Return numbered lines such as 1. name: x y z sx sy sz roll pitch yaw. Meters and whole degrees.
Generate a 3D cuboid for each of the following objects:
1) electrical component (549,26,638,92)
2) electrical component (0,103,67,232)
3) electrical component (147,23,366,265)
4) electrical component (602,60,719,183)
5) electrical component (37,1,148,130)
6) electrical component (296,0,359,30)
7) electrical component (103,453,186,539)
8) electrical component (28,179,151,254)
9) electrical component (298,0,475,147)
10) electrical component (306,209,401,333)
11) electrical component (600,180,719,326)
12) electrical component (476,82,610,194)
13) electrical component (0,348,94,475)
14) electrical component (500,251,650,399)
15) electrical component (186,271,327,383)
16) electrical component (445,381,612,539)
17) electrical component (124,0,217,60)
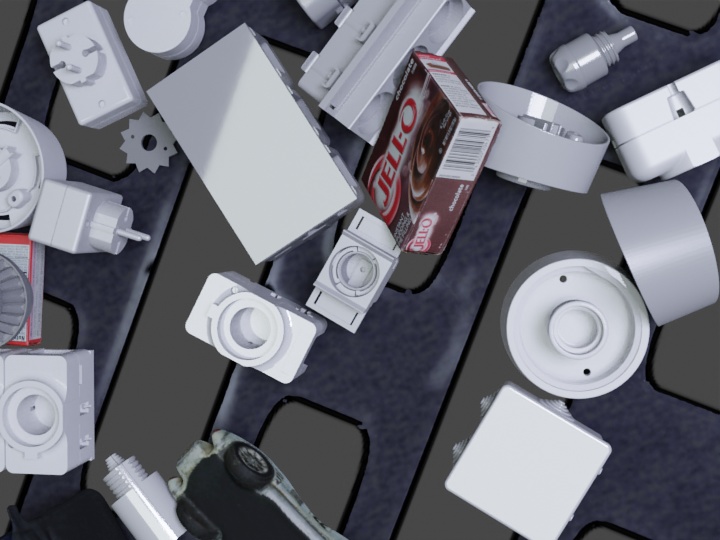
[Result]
1. electrical component: 0.170 -0.155 0.772 0.061 0.035 0.035 -29 88 7
2. electrical component: -0.277 -0.078 0.825 0.099 0.064 0.099 0 92 8
3. electrical component: -0.074 -0.091 0.796 0.089 0.062 0.150 -33 87 8
4. electrical component: 0.227 -0.101 0.756 0.095 0.054 0.059 -25 89 8
5. electrical component: -0.207 -0.155 0.806 0.047 0.076 0.083 -24 89 8
6. electrical component: -0.036 -0.234 0.789 0.059 0.054 0.095 -37 87 8
7. electrical component: -0.169 0.176 0.830 0.043 0.043 0.081 -39 86 8
8. electrical component: -0.197 -0.035 0.815 0.077 0.066 0.047 18 95 7
9. electrical component: 0.017 -0.160 0.776 0.063 0.079 0.121 41 98 25
10. electrical component: 0.000 0.000 0.788 0.042 0.064 0.081 31 97 6
11. electrical component: 0.205 -0.013 0.741 0.064 0.099 0.099 -17 90 3
12. electrical component: 0.123 -0.091 0.752 0.099 0.099 0.064 17 101 7
13. electrical component: -0.290 0.107 0.836 0.150 0.062 0.089 0 92 8
14. electrical component: 0.154 0.040 0.769 0.108 0.060 0.108 0 92 8
15. electrical component: -0.078 0.042 0.805 0.089 0.056 0.050 27 96 6
16. electrical component: 0.122 0.139 0.783 0.100 0.048 0.099 31 96 6
17. electrical component: -0.132 -0.226 0.794 0.052 0.074 0.138 26 96 6
